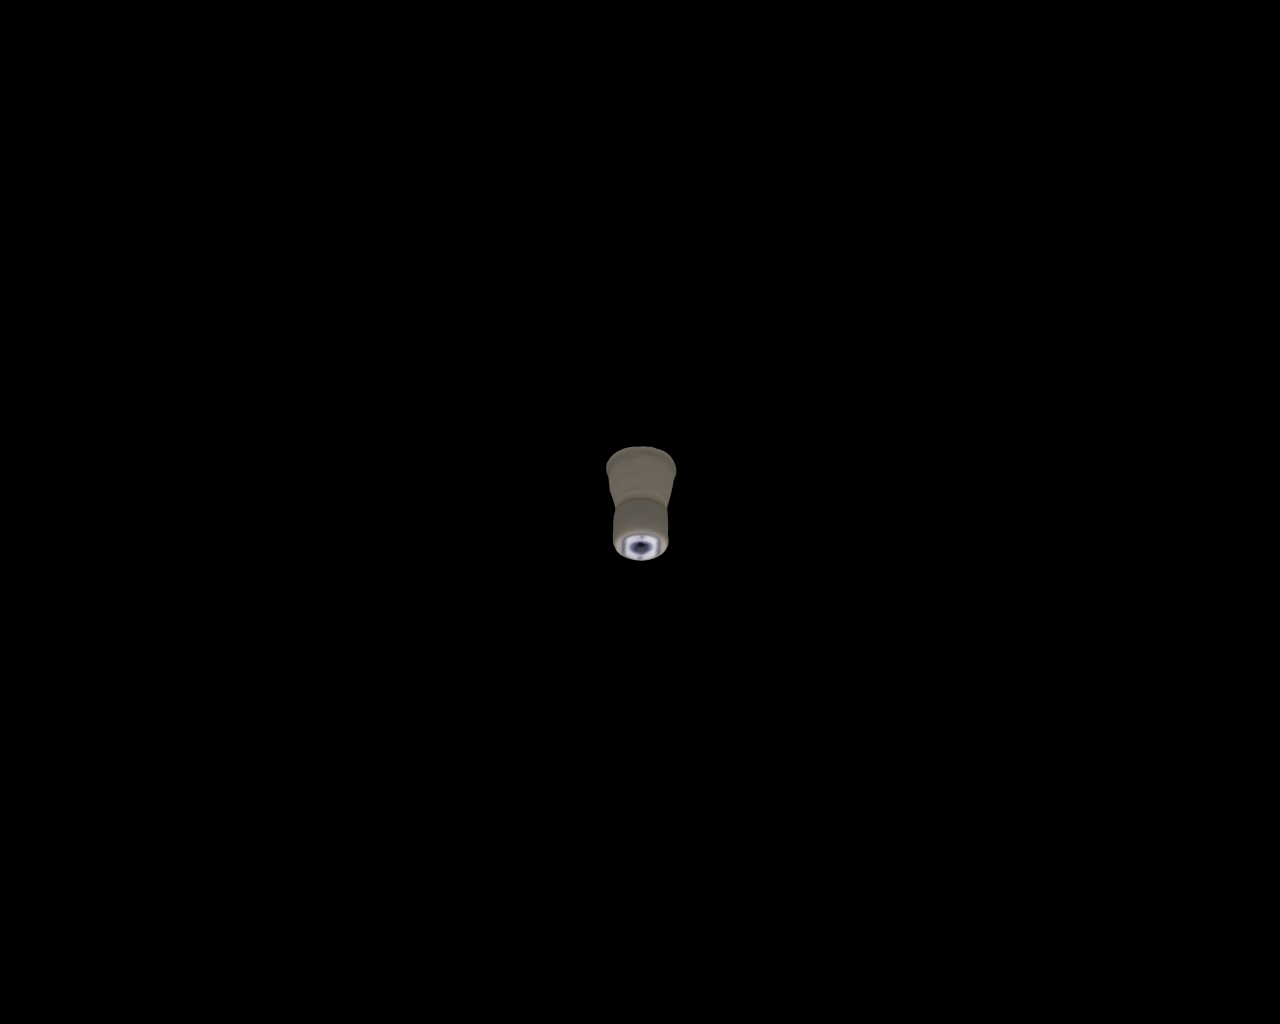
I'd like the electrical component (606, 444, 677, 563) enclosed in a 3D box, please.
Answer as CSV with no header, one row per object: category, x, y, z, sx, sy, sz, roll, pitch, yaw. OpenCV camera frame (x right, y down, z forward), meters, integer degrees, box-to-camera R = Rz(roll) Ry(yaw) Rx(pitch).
electrical component,0.001,-0.003,0.650,0.044,0.065,0.044,0,-37,0
